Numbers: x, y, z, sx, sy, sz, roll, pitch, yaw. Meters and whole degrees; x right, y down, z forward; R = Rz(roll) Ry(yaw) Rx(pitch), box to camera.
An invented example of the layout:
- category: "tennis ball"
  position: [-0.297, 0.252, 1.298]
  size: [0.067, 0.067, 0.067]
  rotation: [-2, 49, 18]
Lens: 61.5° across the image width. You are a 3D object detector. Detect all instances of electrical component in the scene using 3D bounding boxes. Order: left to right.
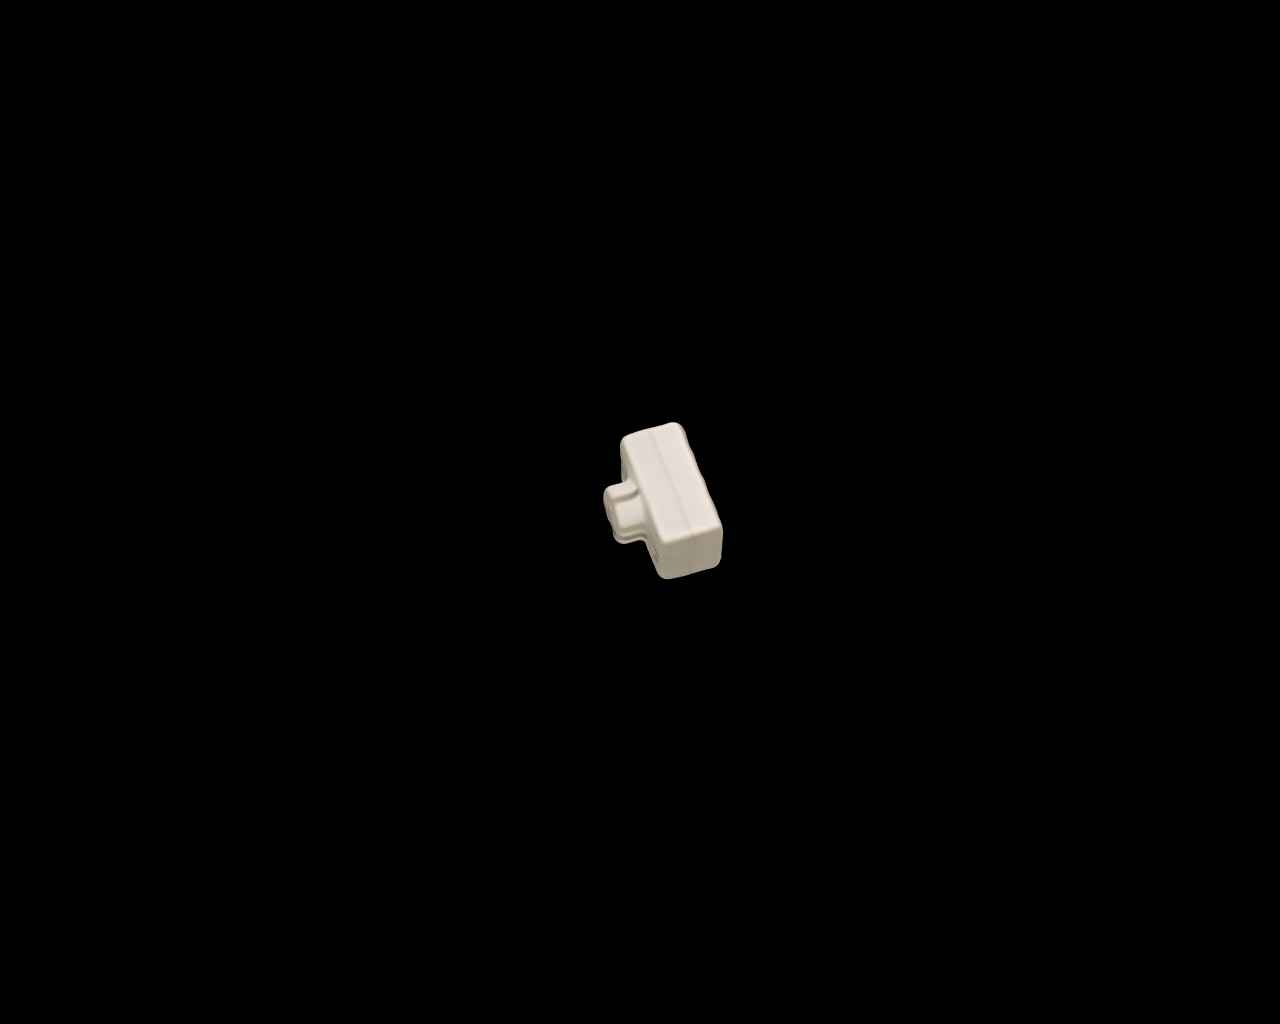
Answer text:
- category: "electrical component"
  position: [0.001, -0.003, 0.650]
  size: [0.076, 0.083, 0.047]
  rotation: [-15, -32, -9]
